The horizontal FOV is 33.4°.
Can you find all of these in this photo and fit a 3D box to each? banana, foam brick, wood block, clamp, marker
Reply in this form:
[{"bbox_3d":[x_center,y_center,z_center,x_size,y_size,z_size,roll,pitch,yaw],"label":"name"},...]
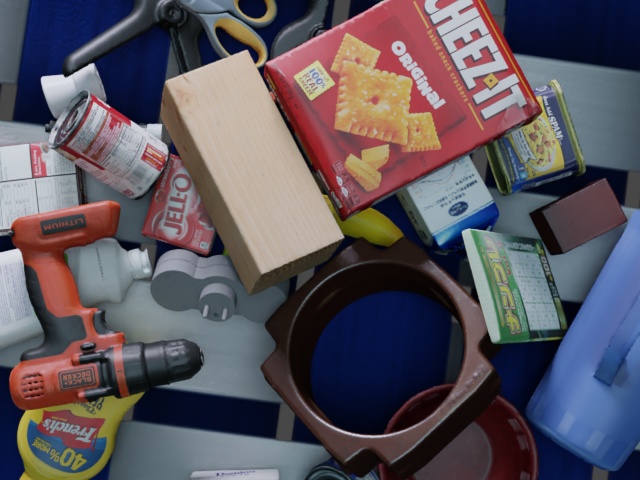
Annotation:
[{"bbox_3d":[-0.013,-0.015,1.103,0.198,0.037,0.069,-8,113,0],"label":"banana"},{"bbox_3d":[0.267,-0.024,1.102,0.078,0.053,0.051,-26,88,-4],"label":"foam brick"},{"bbox_3d":[-0.069,-0.063,1.031,0.090,0.090,0.206,-25,80,-17],"label":"wood block"},{"bbox_3d":[-0.165,-0.227,1.088,0.164,0.036,0.210,15,84,-25],"label":"clamp"},{"bbox_3d":[-0.001,-0.219,1.109,0.171,0.039,0.120,-41,87,-3],"label":"clamp"},{"bbox_3d":[-0.224,-0.113,1.107,0.121,0.020,0.020,2,87,-2],"label":"marker"}]

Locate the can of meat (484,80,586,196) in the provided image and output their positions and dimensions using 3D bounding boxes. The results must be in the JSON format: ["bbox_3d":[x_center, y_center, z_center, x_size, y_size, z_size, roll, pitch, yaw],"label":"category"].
[{"bbox_3d":[0.216,-0.103,1.103,0.084,0.057,0.102,-18,88,-1],"label":"can of meat"}]

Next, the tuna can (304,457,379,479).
[{"bbox_3d":[0.023,0.260,1.065,0.086,0.033,0.086,10,106,38],"label":"tuna can"}]

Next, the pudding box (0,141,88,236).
[{"bbox_3d":[-0.297,-0.053,1.092,0.113,0.039,0.090,-6,87,-1],"label":"pudding box"}]

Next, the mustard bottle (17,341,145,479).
[{"bbox_3d":[-0.247,0.185,1.072,0.096,0.058,0.191,29,87,-6],"label":"mustard bottle"}]

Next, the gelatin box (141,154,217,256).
[{"bbox_3d":[-0.136,-0.036,1.100,0.073,0.030,0.089,18,86,-1],"label":"gelatin box"}]

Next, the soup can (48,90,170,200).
[{"bbox_3d":[-0.209,-0.093,1.063,0.102,0.069,0.068,34,86,-28],"label":"soup can"}]

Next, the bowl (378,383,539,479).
[{"bbox_3d":[0.137,0.224,1.085,0.162,0.055,0.162,0,87,-2],"label":"bowl"}]

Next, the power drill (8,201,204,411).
[{"bbox_3d":[-0.214,0.061,1.022,0.184,0.057,0.187,-10,85,-6],"label":"power drill"}]

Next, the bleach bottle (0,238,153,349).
[{"bbox_3d":[-0.292,0.059,1.075,0.250,0.068,0.102,-13,87,-5],"label":"bleach bottle"}]

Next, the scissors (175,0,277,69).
[{"bbox_3d":[-0.120,-0.255,1.080,0.201,0.016,0.096,42,71,-26],"label":"scissors"}]

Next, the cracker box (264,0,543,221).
[{"bbox_3d":[0.077,-0.139,1.013,0.213,0.072,0.164,-28,89,-4],"label":"cracker box"}]

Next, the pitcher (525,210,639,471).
[{"bbox_3d":[0.305,0.100,1.047,0.149,0.145,0.243,30,94,-25],"label":"pitcher"}]

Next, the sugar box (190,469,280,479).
[{"bbox_3d":[-0.083,0.254,1.015,0.093,0.176,0.048,-1,85,-2],"label":"sugar box"}]
